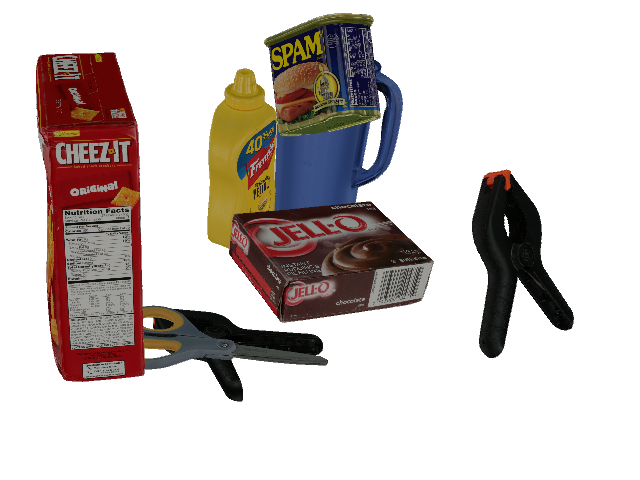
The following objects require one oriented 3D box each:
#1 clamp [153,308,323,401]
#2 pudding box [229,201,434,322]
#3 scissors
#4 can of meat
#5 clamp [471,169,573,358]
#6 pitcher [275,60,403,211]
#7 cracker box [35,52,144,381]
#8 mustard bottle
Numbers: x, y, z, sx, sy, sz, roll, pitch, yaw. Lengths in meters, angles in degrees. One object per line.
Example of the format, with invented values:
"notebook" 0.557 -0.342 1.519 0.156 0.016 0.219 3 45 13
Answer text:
"clamp" -0.124 0.125 1.262 0.210 0.036 0.164 15 23 25
"pudding box" 0.005 0.012 0.727 0.113 0.039 0.090 -4 32 -28
"scissors" -0.099 0.091 1.006 0.201 0.016 0.096 -1 32 -10
"can of meat" 0.002 -0.136 0.897 0.057 0.084 0.102 -6 -2 -39
"clamp" 0.174 0.024 0.993 0.120 0.171 0.039 -25 8 -42
"pitcher" 0.010 -0.125 1.412 0.144 0.243 0.149 -2 23 -18
"cracker box" -0.184 -0.021 0.842 0.072 0.214 0.164 -5 28 -15
"mustard bottle" -0.082 -0.092 1.128 0.058 0.192 0.096 21 39 23
